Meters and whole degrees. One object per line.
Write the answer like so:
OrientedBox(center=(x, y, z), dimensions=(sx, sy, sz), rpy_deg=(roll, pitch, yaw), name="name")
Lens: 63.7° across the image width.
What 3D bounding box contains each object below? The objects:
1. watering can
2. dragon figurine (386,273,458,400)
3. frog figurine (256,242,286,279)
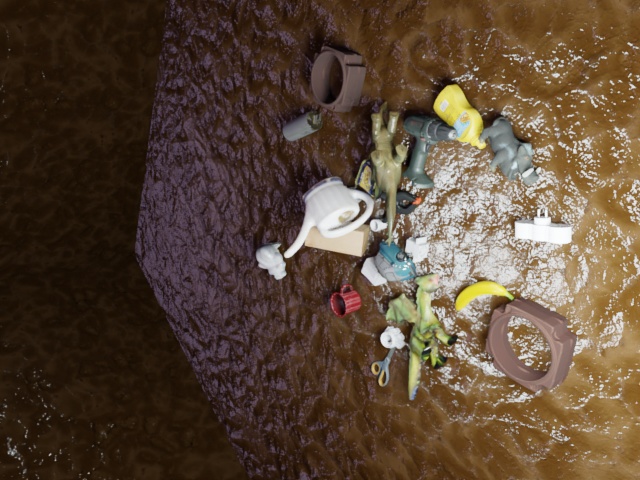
OrientedBox(center=(0.005, -0.087, 1.733), dimensions=(0.229, 0.348, 0.102), rpy_deg=(60, 174, 37), name="watering can")
OrientedBox(center=(0.297, 0.287, 1.641), dimensions=(0.247, 0.122, 0.403), rpy_deg=(50, 127, 45), name="dragon figurine")
OrientedBox(center=(-0.215, 0.096, 2.255), dimensions=(0.136, 0.122, 0.162), rpy_deg=(-20, 70, 33), name="frog figurine")
